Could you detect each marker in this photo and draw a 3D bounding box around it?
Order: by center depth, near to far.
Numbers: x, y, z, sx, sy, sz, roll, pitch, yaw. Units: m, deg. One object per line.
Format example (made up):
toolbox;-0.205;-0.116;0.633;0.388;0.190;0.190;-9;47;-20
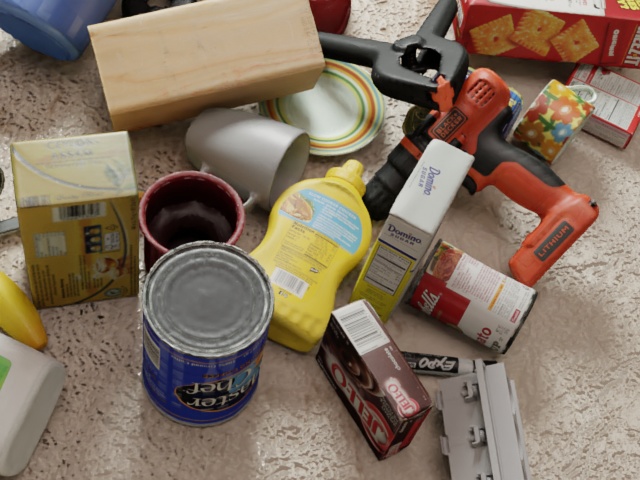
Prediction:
marker;0.105;0.113;0.960;0.121;0.020;0.020;7;58;-6

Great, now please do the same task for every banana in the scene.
banana;-0.323;0.039;0.928;0.198;0.037;0.069;15;87;4

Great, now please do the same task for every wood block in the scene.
wood block;-0.109;-0.175;1.028;0.206;0.091;0.090;-14;86;-9

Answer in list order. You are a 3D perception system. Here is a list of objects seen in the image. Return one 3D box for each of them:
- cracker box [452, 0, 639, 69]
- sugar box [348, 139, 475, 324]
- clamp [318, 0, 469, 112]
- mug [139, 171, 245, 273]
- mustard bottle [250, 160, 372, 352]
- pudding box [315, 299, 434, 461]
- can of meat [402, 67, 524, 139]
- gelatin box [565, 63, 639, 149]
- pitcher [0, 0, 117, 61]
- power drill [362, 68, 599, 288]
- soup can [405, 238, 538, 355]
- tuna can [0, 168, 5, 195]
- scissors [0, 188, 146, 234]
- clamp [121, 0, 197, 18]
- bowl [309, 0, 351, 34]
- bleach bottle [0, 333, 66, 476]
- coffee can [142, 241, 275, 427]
cracker box;0.250;-0.267;1.174;0.213;0.072;0.164;5;45;-7
sugar box;0.075;-0.003;0.933;0.048;0.176;0.093;27;58;7
clamp;0.077;-0.179;1.047;0.164;0.036;0.210;-14;34;0
mug;-0.121;0.008;0.950;0.093;0.081;0.117;21;57;4
mustard bottle;-0.007;0.001;0.979;0.096;0.058;0.191;28;62;2
pudding box;0.044;0.119;0.904;0.039;0.090;0.113;-21;63;-23
can of meat;0.148;-0.127;1.094;0.102;0.057;0.083;28;56;7
gelatin box;0.303;-0.148;1.147;0.089;0.030;0.073;27;58;11
pitcher;-0.223;-0.303;1.061;0.145;0.149;0.243;31;79;-21
power drill;0.154;-0.042;1.014;0.188;0.057;0.184;45;98;7
soup can;0.138;0.052;0.975;0.102;0.068;0.068;29;58;8
tuna can;-0.326;-0.048;0.949;0.086;0.086;0.034;-33;67;-26
scissors;-0.255;-0.039;0.996;0.201;0.016;0.096;-3;57;-12
clamp;-0.156;-0.219;1.111;0.120;0.039;0.171;7;63;-10
bowl;-0.024;-0.281;1.127;0.161;0.055;0.162;9;70;-26
bleach bottle;-0.340;0.098;0.868;0.251;0.068;0.102;21;76;9
coffee can;-0.095;0.080;0.875;0.102;0.140;0.103;4;58;-7
